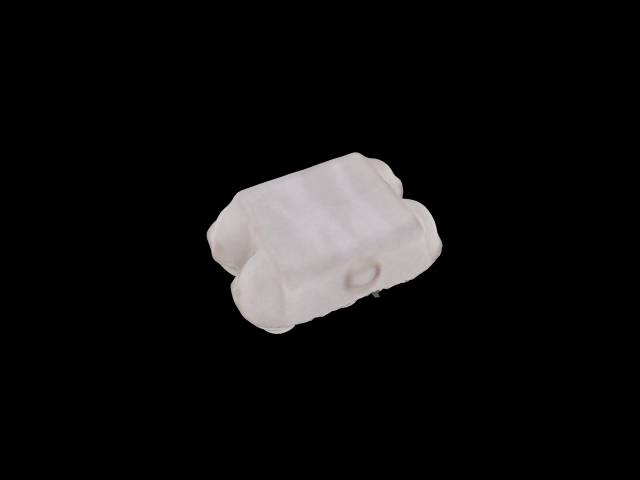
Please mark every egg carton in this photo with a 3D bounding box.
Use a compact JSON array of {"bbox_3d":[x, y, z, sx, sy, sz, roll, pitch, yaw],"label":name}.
[{"bbox_3d":[0.004,0.001,0.400,0.150,0.069,0.107,-22,52,-18],"label":"egg carton"}]
